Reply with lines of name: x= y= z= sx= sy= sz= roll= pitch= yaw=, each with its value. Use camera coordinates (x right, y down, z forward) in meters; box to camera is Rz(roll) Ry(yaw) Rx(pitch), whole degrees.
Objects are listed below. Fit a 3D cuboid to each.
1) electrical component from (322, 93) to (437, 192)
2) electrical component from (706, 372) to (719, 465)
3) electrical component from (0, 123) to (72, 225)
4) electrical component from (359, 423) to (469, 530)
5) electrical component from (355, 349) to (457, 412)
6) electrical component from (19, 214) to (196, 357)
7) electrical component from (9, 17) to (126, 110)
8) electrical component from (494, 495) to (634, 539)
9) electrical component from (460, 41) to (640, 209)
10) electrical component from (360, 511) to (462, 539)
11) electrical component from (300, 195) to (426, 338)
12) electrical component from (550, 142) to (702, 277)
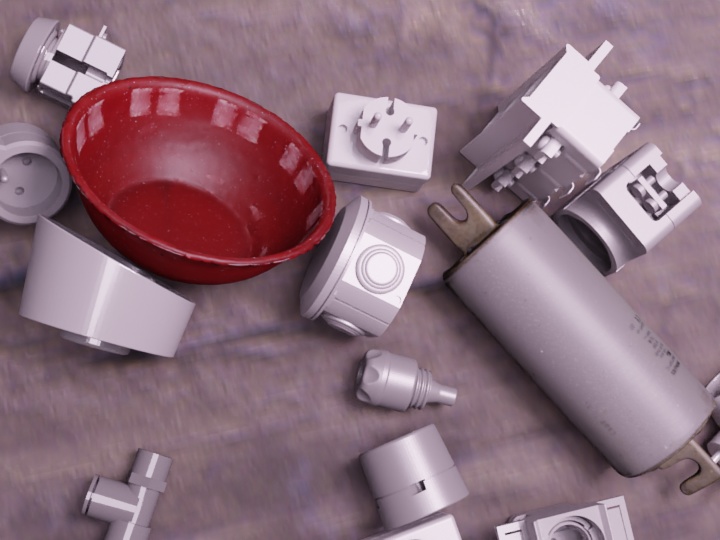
electrical component: x=0.014 y=-0.083 z=0.664 sx=0.066 sy=0.077 sz=0.047 roll=8 pitch=80 yaw=-8
electrical component: x=0.250 y=0.109 z=0.686 sx=0.079 sy=0.043 sz=0.077 roll=-43 pitch=89 yaw=-13
electrical component: x=-0.244 y=-0.070 z=0.627 sx=0.138 sy=0.074 sz=0.052 roll=10 pitch=109 yaw=-30
electrical component: x=0.031 y=0.123 z=0.645 sx=0.055 sy=0.055 sz=0.047 roll=-22 pitch=81 yaw=-11
electrical component: x=0.029 y=0.071 z=0.663 sx=0.061 sy=0.035 sz=0.035 roll=15 pitch=79 yaw=-9
electrical component: x=-0.144 y=0.012 z=0.615 sx=0.099 sy=0.099 sz=0.064 roll=17 pitch=85 yaw=-6
electrical component: x=-0.179 y=-0.123 z=0.657 sx=0.055 sy=0.048 sz=0.066 roll=25 pitch=78 yaw=-12
electrical component: x=0.121 y=0.165 z=0.647 sx=0.081 sy=0.064 sz=0.042 roll=-11 pitch=82 yaw=-11
electrical component: x=0.114 y=-0.082 z=0.656 sx=0.063 sy=0.121 sz=0.078 roll=41 pitch=77 yaw=-3
electrical component: x=0.032 y=0.175 z=0.625 sx=0.066 sy=0.076 sz=0.047 roll=-18 pitch=84 yaw=-11
electrical component: x=0.000 y=0.000 z=0.648 sx=0.051 sy=0.080 sz=0.080 roll=26 pitch=78 yaw=-10
electrical component: x=0.160 y=-0.034 z=0.672 sx=0.056 sy=0.089 sz=0.050 roll=-39 pitch=88 yaw=-12
